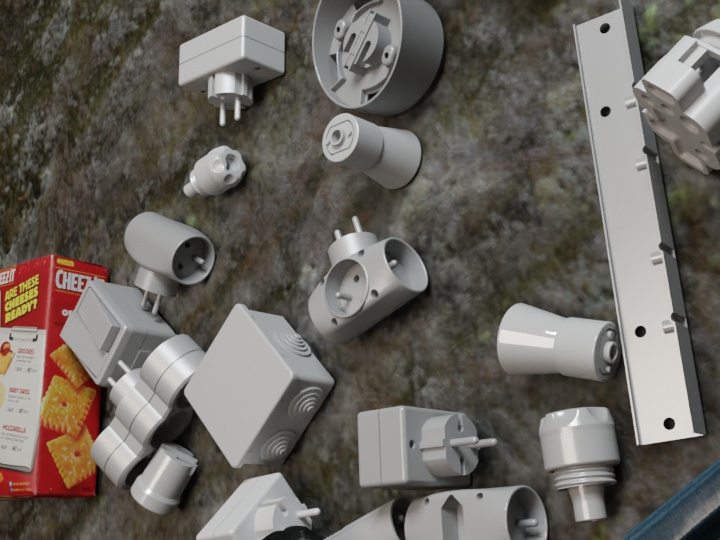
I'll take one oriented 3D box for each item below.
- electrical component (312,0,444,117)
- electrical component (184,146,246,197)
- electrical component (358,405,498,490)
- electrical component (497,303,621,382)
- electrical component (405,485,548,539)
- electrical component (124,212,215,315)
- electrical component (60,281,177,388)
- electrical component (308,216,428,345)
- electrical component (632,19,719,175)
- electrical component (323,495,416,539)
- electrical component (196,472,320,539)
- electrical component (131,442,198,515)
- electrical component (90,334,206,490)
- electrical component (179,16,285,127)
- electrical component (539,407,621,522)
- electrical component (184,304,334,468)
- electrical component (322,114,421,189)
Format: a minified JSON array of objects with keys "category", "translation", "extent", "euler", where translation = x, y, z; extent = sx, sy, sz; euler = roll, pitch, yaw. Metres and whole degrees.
[{"category":"electrical component","translation":[0.010,-0.161,0.769],"extent":[0.099,0.064,0.099],"euler":[-12,73,42]},{"category":"electrical component","translation":[-0.125,-0.078,0.899],"extent":[0.061,0.035,0.035],"euler":[-26,63,40]},{"category":"electrical component","translation":[0.048,0.110,0.667],"extent":[0.077,0.066,0.047],"euler":[-15,70,41]},{"category":"electrical component","translation":[0.119,0.044,0.633],"extent":[0.065,0.044,0.044],"euler":[6,84,40]},{"category":"electrical component","translation":[0.071,0.173,0.646],"extent":[0.077,0.043,0.079],"euler":[-16,70,40]},{"category":"electrical component","translation":[-0.168,-0.002,0.916],"extent":[0.077,0.043,0.079],"euler":[24,97,44]},{"category":"electrical component","translation":[-0.216,0.053,0.936],"extent":[0.096,0.061,0.061],"euler":[41,109,41]},{"category":"electrical component","translation":[0.000,0.000,0.754],"extent":[0.077,0.044,0.079],"euler":[-36,58,32]},{"category":"electrical component","translation":[0.190,-0.096,0.579],"extent":[0.057,0.078,0.058],"euler":[-46,49,-1]},{"category":"electrical component","translation":[0.007,0.183,0.704],"extent":[0.081,0.043,0.043],"euler":[-37,57,32]},{"category":"electrical component","translation":[-0.060,0.178,0.745],"extent":[0.077,0.065,0.047],"euler":[-20,107,39]},{"category":"electrical component","translation":[-0.157,0.167,0.868],"extent":[0.040,0.040,0.046],"euler":[39,102,42]},{"category":"electrical component","translation":[-0.179,0.106,0.880],"extent":[0.074,0.052,0.138],"euler":[42,110,21]},{"category":"electrical component","translation":[-0.107,-0.157,0.891],"extent":[0.083,0.047,0.075],"euler":[-12,72,41]},{"category":"electrical component","translation":[0.126,0.110,0.608],"extent":[0.043,0.043,0.062],"euler":[-21,68,39]},{"category":"electrical component","translation":[-0.075,0.087,0.801],"extent":[0.099,0.048,0.099],"euler":[47,112,40]},{"category":"electrical component","translation":[0.006,-0.085,0.754],"extent":[0.044,0.065,0.044],"euler":[-13,71,41]}]
